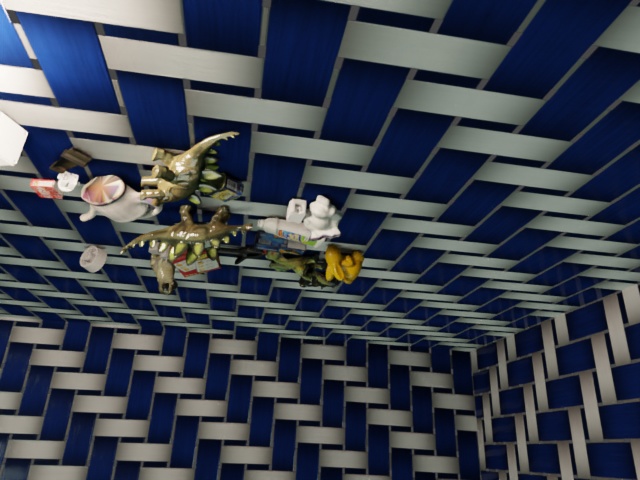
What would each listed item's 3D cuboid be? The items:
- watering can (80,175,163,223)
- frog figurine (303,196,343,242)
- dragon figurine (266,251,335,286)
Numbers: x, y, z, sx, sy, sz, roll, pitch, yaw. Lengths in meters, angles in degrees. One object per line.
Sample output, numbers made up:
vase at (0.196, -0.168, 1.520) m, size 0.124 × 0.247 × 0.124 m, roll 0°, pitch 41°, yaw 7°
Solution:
watering can at (-0.698, -0.118, 1.699) m, size 0.347 × 0.106 × 0.220 m, roll -5°, pitch 155°, yaw 14°
frog figurine at (0.005, -0.088, 1.751) m, size 0.137 × 0.125 × 0.156 m, roll 2°, pitch 122°, yaw 22°
dragon figurine at (-0.106, 0.122, 2.268) m, size 0.243 × 0.124 × 0.403 m, roll 8°, pitch 159°, yaw 27°
